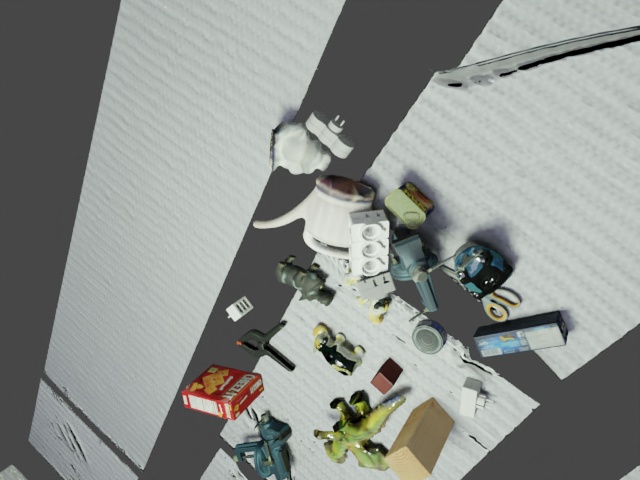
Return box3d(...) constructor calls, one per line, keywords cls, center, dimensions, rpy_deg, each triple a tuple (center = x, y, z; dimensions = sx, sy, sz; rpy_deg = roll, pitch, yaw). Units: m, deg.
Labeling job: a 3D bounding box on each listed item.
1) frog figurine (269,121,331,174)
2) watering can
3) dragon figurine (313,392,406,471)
box3d(cls="frog figurine", center=(-0.050, -0.237, 1.338), dimensions=(0.159, 0.124, 0.136), rpy_deg=(3, 104, -8))
box3d(cls="watering can", center=(0.004, -0.067, 1.325), dimensions=(0.348, 0.106, 0.220), rpy_deg=(16, 117, 5))
box3d(cls="dragon figurine", center=(0.142, 0.580, 1.515), dimensions=(0.405, 0.125, 0.240), rpy_deg=(-27, 110, 37))
